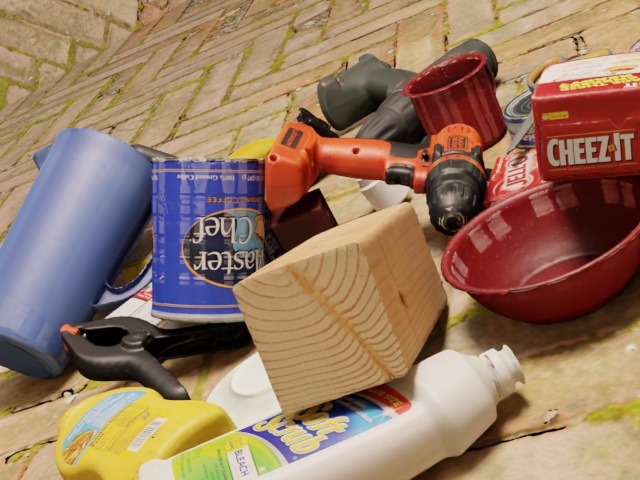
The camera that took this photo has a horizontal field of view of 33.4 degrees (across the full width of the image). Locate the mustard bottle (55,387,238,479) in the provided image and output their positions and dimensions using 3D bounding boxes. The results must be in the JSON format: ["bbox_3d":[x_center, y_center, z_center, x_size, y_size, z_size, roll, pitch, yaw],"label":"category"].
[{"bbox_3d":[-0.149,0.156,0.815,0.192,0.058,0.096,3,42,51],"label":"mustard bottle"}]

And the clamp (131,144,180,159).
[{"bbox_3d":[-0.089,-0.056,1.176,0.210,0.036,0.164,20,4,24],"label":"clamp"}]

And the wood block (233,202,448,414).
[{"bbox_3d":[0.024,0.039,0.756,0.090,0.091,0.206,-20,3,16],"label":"wood block"}]

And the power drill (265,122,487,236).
[{"bbox_3d":[0.050,-0.055,0.924,0.188,0.057,0.184,4,24,8],"label":"power drill"}]

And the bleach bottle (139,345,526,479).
[{"bbox_3d":[0.011,0.132,0.685,0.250,0.068,0.103,-26,20,-5],"label":"bleach bottle"}]

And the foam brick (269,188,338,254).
[{"bbox_3d":[-0.006,0.001,0.978,0.051,0.078,0.053,-24,22,10],"label":"foam brick"}]

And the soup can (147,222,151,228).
[{"bbox_3d":[-0.219,-0.030,1.305,0.102,0.068,0.069,-31,22,-9],"label":"soup can"}]

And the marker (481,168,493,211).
[{"bbox_3d":[0.144,-0.032,0.960,0.020,0.020,0.121,-16,24,26],"label":"marker"}]

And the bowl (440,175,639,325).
[{"bbox_3d":[0.172,0.013,0.776,0.162,0.055,0.162,-23,22,10],"label":"bowl"}]

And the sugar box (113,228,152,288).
[{"bbox_3d":[-0.180,0.020,1.178,0.176,0.048,0.093,-13,27,24],"label":"sugar box"}]

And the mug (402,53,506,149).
[{"bbox_3d":[0.150,-0.144,1.121,0.093,0.081,0.117,-5,30,43],"label":"mug"}]

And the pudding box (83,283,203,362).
[{"bbox_3d":[-0.160,0.081,1.027,0.113,0.039,0.090,-40,28,-25],"label":"pudding box"}]

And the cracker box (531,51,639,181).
[{"bbox_3d":[0.255,-0.104,0.836,0.164,0.072,0.213,-5,15,16],"label":"cracker box"}]

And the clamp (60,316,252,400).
[{"bbox_3d":[-0.154,0.103,0.917,0.172,0.039,0.120,0,22,18],"label":"clamp"}]

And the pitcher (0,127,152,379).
[{"bbox_3d":[-0.253,0.018,1.094,0.149,0.144,0.242,-10,49,46],"label":"pitcher"}]

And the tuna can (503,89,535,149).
[{"bbox_3d":[0.226,-0.127,1.060,0.086,0.033,0.086,-23,22,10],"label":"tuna can"}]

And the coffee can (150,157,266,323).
[{"bbox_3d":[-0.099,-0.002,0.946,0.103,0.140,0.103,0,3,0],"label":"coffee can"}]

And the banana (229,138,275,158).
[{"bbox_3d":[-0.103,-0.081,1.328,0.070,0.037,0.197,-5,30,43],"label":"banana"}]

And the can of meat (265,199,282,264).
[{"bbox_3d":[-0.054,-0.013,1.054,0.057,0.084,0.102,-30,22,-8],"label":"can of meat"}]

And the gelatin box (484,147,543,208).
[{"bbox_3d":[0.188,-0.053,0.941,0.073,0.030,0.089,-15,24,27],"label":"gelatin box"}]

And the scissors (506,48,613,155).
[{"bbox_3d":[0.229,-0.137,1.007,0.096,0.016,0.201,-17,24,23],"label":"scissors"}]
